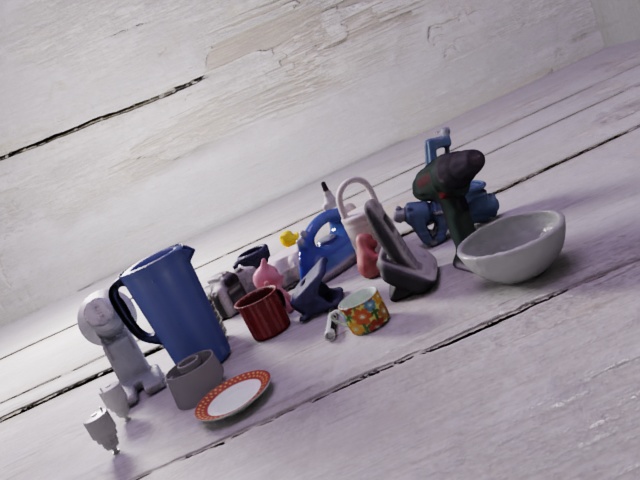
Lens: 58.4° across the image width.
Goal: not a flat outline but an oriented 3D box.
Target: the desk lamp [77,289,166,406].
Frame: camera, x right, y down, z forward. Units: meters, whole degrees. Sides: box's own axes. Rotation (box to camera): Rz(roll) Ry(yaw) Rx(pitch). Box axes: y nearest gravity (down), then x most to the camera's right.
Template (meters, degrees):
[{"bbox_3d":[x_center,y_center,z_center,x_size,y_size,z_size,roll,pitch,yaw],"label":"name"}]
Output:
[{"bbox_3d":[-0.408,0.204,1.161,0.118,0.214,0.202,-29,13,-18],"label":"desk lamp"}]

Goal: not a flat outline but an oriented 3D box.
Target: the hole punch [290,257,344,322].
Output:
[{"bbox_3d":[-0.015,0.096,1.138,0.101,0.091,0.108,-23,12,9],"label":"hole punch"}]

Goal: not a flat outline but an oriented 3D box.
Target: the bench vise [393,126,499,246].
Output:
[{"bbox_3d":[0.247,-0.110,1.190,0.207,0.220,0.121,-27,12,-10],"label":"bench vise"}]

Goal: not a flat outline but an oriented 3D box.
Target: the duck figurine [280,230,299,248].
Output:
[{"bbox_3d":[-0.089,0.017,1.644,0.105,0.086,0.077,-34,15,-38],"label":"duck figurine"}]

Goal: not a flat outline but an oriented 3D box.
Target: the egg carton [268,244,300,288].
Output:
[{"bbox_3d":[-0.080,0.065,1.460,0.107,0.069,0.150,-25,12,1],"label":"egg carton"}]

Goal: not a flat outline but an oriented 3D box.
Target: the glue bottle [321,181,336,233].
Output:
[{"bbox_3d":[0.041,-0.085,1.613,0.078,0.173,0.037,-28,12,-13],"label":"glue bottle"}]

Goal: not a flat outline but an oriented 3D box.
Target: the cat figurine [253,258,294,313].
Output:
[{"bbox_3d":[-0.109,0.099,1.250,0.067,0.118,0.127,-25,12,-1],"label":"cat figurine"}]

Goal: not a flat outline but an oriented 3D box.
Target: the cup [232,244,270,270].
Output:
[{"bbox_3d":[-0.173,0.076,1.537,0.118,0.095,0.091,-35,15,-38],"label":"cup"}]

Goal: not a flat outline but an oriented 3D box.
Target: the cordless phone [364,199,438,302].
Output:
[{"bbox_3d":[0.137,0.000,1.022,0.094,0.185,0.148,-21,12,15],"label":"cordless phone"}]

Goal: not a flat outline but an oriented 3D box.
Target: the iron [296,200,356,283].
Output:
[{"bbox_3d":[0.012,0.005,1.357,0.118,0.141,0.259,-13,17,43],"label":"iron"}]

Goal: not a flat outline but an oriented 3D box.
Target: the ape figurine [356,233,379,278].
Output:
[{"bbox_3d":[0.105,0.028,1.193,0.076,0.092,0.077,-27,12,-9],"label":"ape figurine"}]

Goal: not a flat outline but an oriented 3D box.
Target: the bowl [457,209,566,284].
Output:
[{"bbox_3d":[0.300,0.020,0.876,0.167,0.075,0.167,-24,12,6],"label":"bowl"}]

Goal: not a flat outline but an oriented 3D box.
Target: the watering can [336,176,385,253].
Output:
[{"bbox_3d":[0.095,-0.049,1.295,0.101,0.194,0.172,-33,14,-33],"label":"watering can"}]

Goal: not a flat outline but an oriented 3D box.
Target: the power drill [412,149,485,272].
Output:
[{"bbox_3d":[0.243,-0.054,0.984,0.076,0.208,0.229,-28,12,-13],"label":"power drill"}]

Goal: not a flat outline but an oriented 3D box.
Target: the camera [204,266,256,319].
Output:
[{"bbox_3d":[-0.236,0.124,1.438,0.136,0.101,0.143,-14,16,42],"label":"camera"}]
